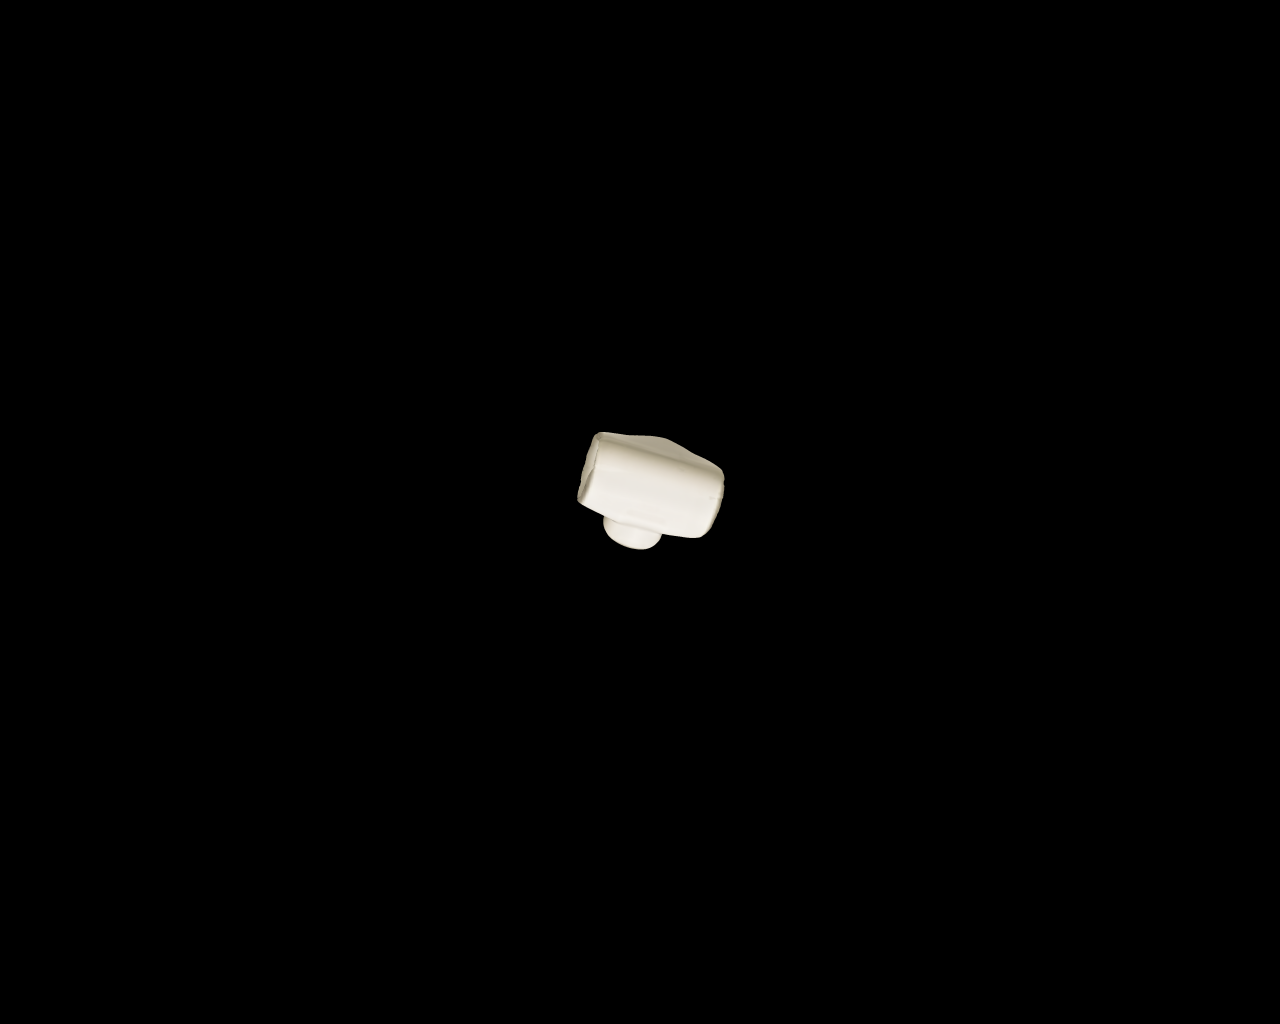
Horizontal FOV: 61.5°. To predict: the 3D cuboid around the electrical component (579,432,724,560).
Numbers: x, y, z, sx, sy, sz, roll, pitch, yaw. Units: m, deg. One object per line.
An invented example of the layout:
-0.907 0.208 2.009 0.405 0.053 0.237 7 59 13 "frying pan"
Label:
0.001 -0.003 0.650 0.077 0.079 0.043 15 36 -11 "electrical component"
